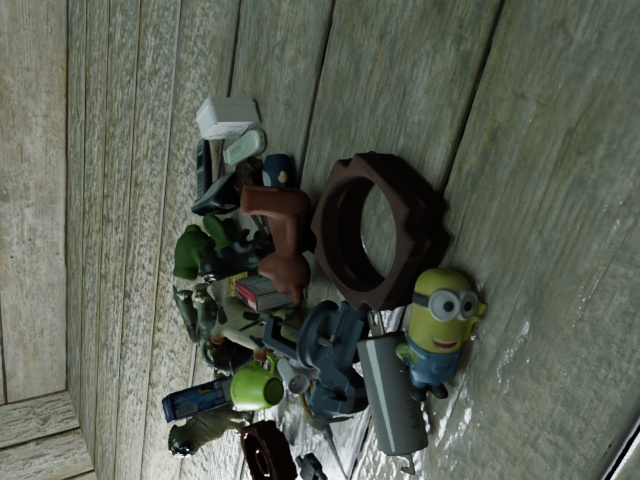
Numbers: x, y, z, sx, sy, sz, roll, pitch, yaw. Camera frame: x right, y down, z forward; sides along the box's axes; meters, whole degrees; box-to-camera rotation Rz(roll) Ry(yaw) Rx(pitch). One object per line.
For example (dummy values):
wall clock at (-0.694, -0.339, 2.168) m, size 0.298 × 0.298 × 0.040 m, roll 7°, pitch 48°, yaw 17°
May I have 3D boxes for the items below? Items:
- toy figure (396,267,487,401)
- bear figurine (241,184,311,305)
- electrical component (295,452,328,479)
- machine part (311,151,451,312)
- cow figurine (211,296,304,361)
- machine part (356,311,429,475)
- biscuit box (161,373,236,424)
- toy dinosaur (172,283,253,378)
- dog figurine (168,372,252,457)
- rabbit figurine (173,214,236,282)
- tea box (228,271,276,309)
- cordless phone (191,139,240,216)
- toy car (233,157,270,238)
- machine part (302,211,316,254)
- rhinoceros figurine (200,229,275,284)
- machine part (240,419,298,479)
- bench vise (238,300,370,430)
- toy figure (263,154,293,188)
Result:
toy figure at (0.153, 0.125, 0.722) m, size 0.089 × 0.082 × 0.180 m, roll 33°, pitch 123°, yaw 45°
bear figurine at (-0.076, 0.007, 0.933) m, size 0.120 × 0.132 × 0.195 m, roll -111°, pitch 27°, yaw -73°
electrical component at (-0.018, 0.455, 1.064) m, size 0.094 × 0.021 × 0.063 m, roll 40°, pitch 126°, yaw 46°
machine part at (0.083, -0.012, 0.794) m, size 0.202 × 0.087 × 0.200 m, roll 53°, pitch 135°, yaw 38°
cow figurine at (-0.108, 0.165, 1.047) m, size 0.195 × 0.085 × 0.127 m, roll 18°, pitch 109°, yaw 14°
machine part at (0.108, 0.226, 0.803) m, size 0.079 × 0.079 × 0.243 m, roll -23°, pitch 76°, yaw 54°
biscuit box at (-0.253, 0.355, 1.223) m, size 0.063 × 0.202 × 0.059 m, roll -40°, pitch 65°, yaw 51°
toy dinosaur at (-0.272, 0.211, 1.313) m, size 0.405 × 0.131 × 0.192 m, roll 4°, pitch 98°, yaw 61°
dog figurine at (-0.283, 0.414, 1.288) m, size 0.172 × 0.190 × 0.121 m, roll 52°, pitch 134°, yaw 39°
rabbit figurine at (-0.238, 0.024, 1.247) m, size 0.170 × 0.121 × 0.159 m, roll 4°, pitch 86°, yaw 28°
tea box at (-0.148, 0.101, 1.151) m, size 0.098 × 0.068 × 0.169 m, roll 4°, pitch 98°, yaw 54°
cordless phone at (-0.243, -0.154, 1.237) m, size 0.147 × 0.089 × 0.184 m, roll -17°, pitch 77°, yaw 55°
toy car at (-0.132, -0.078, 1.118) m, size 0.089 × 0.053 × 0.202 m, roll -46°, pitch 57°, yaw 44°
machine part at (-0.002, -0.003, 0.957) m, size 0.139 × 0.039 × 0.084 m, roll 39°, pitch 121°, yaw 47°
rhinoceros figurine at (-0.136, 0.028, 1.029) m, size 0.112 × 0.190 × 0.073 m, roll -125°, pitch 23°, yaw -68°
machine part at (-0.109, 0.471, 1.155) m, size 0.180 × 0.056 × 0.179 m, roll 29°, pitch 126°, yaw 51°
bench vise at (-0.015, 0.193, 0.916) m, size 0.241 × 0.129 × 0.223 m, roll 18°, pitch 103°, yaw 32°
toy figure at (-0.076, -0.086, 1.033) m, size 0.064 × 0.058 × 0.154 m, roll -3°, pitch -94°, yaw -80°
